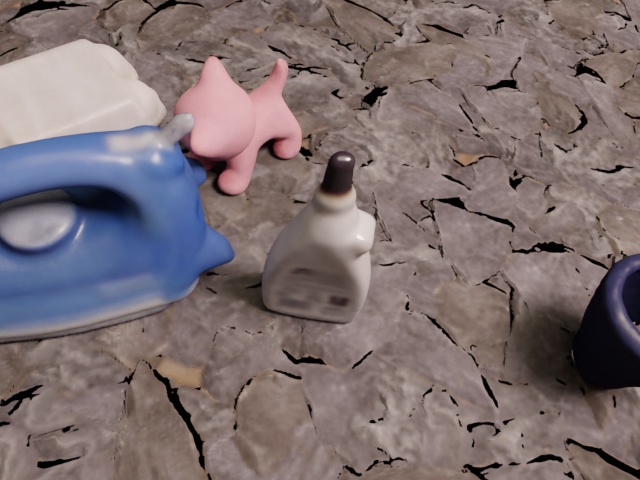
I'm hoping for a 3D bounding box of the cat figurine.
[{"bbox_3d":[-0.068,-0.100,0.464,0.067,0.118,0.128,38,60,15],"label":"cat figurine"}]

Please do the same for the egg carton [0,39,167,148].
[{"bbox_3d":[-0.211,-0.101,0.471,0.150,0.069,0.107,-32,68,-25],"label":"egg carton"}]

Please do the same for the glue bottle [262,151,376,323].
[{"bbox_3d":[0.003,0.001,0.378,0.078,0.173,0.037,11,57,-2],"label":"glue bottle"}]

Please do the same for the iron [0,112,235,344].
[{"bbox_3d":[-0.192,-0.012,0.374,0.259,0.141,0.118,-16,62,-18],"label":"iron"}]

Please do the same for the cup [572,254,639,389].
[{"bbox_3d":[0.241,0.071,0.419,0.118,0.095,0.091,4,57,-6],"label":"cup"}]
